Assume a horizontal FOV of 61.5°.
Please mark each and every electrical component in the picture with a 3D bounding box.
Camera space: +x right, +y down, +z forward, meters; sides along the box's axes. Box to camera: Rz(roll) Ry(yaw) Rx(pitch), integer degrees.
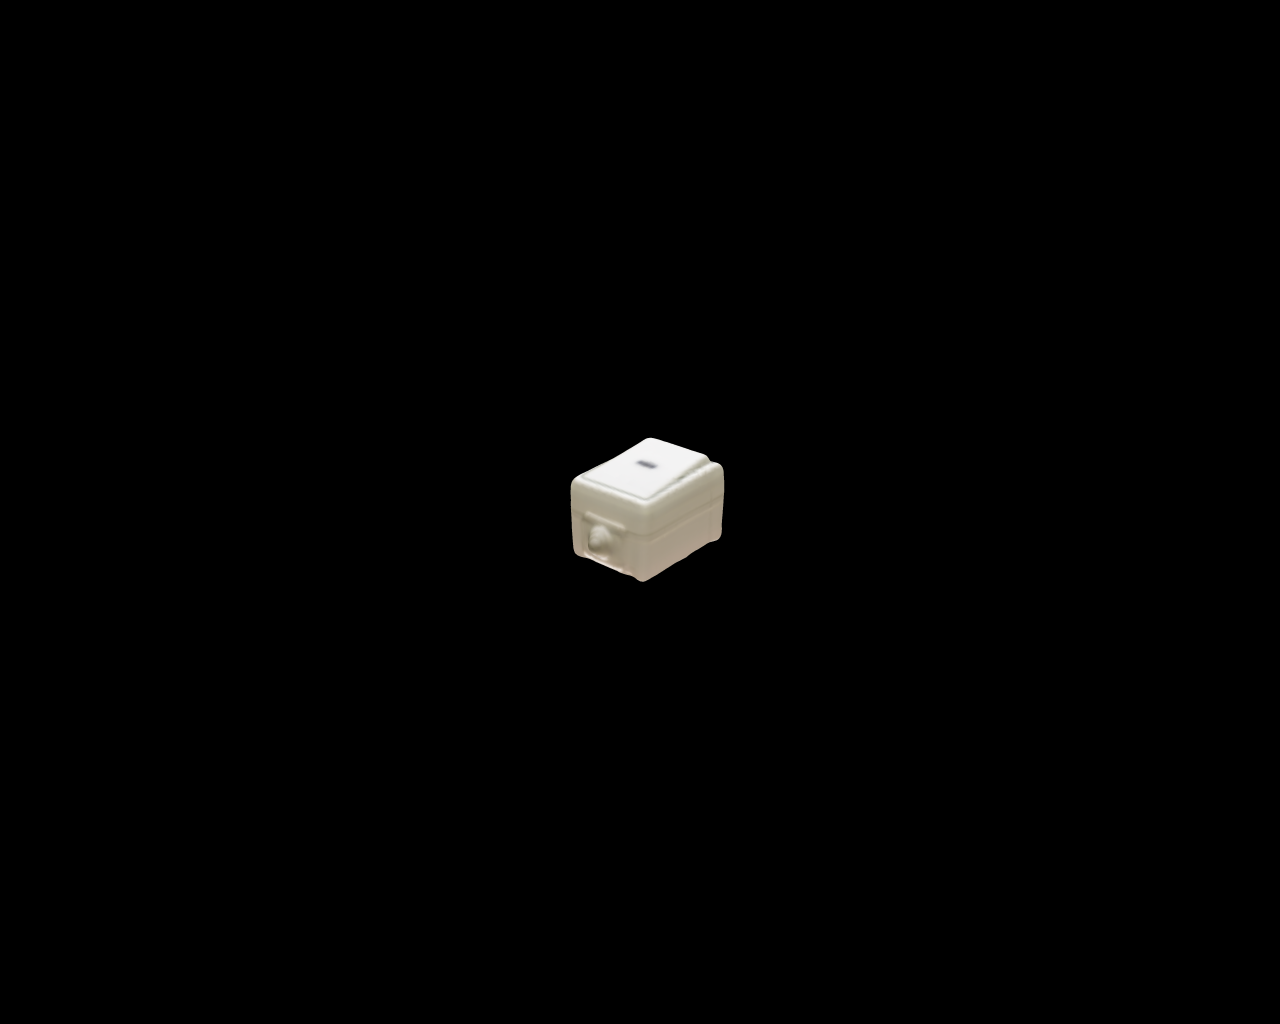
[{"bbox_3d":[0.001,-0.003,0.650,0.062,0.061,0.096,21,33,36],"label":"electrical component"}]
